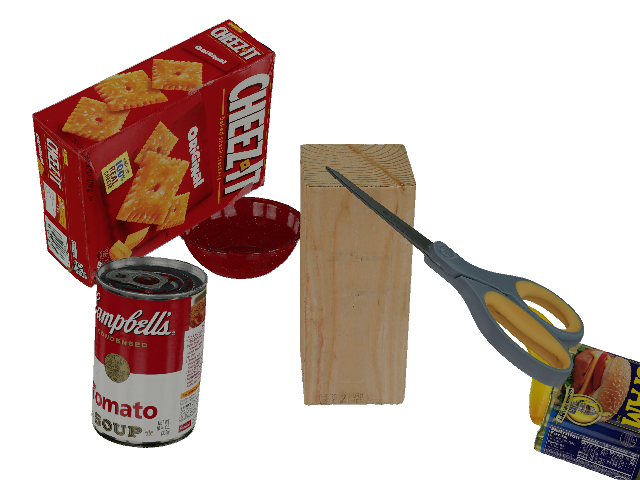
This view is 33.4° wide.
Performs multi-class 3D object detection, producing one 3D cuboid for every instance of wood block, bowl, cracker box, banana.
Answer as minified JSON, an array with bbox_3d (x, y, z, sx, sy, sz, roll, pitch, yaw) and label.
[{"bbox_3d":[0.028,0.030,0.908,0.090,0.206,0.091,0,27,-2],"label":"wood block"},{"bbox_3d":[-0.098,0.002,1.316,0.162,0.055,0.162,2,26,-1],"label":"bowl"},{"bbox_3d":[-0.140,-0.076,0.937,0.213,0.164,0.072,-33,59,-33],"label":"cracker box"},{"bbox_3d":[0.226,0.120,1.138,0.069,0.037,0.198,-25,34,3],"label":"banana"}]

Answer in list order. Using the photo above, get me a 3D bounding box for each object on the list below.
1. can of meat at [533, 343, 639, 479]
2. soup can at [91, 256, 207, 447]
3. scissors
[{"bbox_3d":[0.217,0.130,0.810,0.084,0.057,0.102,17,40,18],"label":"can of meat"},{"bbox_3d":[-0.108,0.069,0.667,0.068,0.102,0.068,6,18,-2],"label":"soup can"},{"bbox_3d":[0.094,0.014,0.690,0.096,0.016,0.202,-10,50,-48],"label":"scissors"}]
